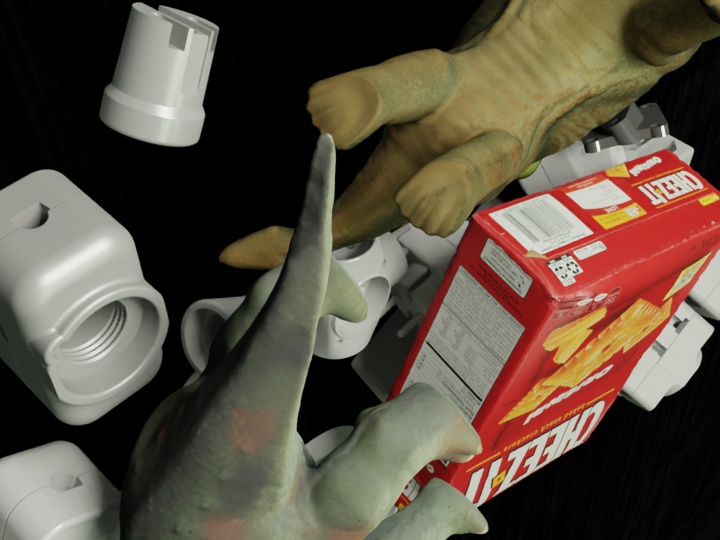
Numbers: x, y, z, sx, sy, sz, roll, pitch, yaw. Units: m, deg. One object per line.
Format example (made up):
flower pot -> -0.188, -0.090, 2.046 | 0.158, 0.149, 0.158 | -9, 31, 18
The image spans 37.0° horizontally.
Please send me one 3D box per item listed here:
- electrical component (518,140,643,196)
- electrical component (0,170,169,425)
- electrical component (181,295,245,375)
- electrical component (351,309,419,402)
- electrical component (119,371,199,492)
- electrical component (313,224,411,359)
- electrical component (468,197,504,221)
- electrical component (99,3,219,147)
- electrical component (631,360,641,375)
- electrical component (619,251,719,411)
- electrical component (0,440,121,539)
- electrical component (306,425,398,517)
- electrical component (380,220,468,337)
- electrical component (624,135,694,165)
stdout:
electrical component -> 0.143, -0.065, 0.669 | 0.083, 0.076, 0.047 | 53, 35, -36
electrical component -> -0.118, 0.015, 0.439 | 0.054, 0.059, 0.095 | -36, 146, -27
electrical component -> -0.055, 0.029, 0.563 | 0.065, 0.044, 0.044 | -20, 137, -50
electrical component -> 0.060, 0.058, 0.737 | 0.108, 0.056, 0.108 | -48, 150, -8
electrical component -> -0.086, 0.116, 0.599 | 0.138, 0.052, 0.074 | -54, 150, 2
electrical component -> 0.000, 0.000, 0.604 | 0.079, 0.044, 0.077 | -33, 145, -31
electrical component -> 0.116, -0.024, 0.738 | 0.075, 0.047, 0.083 | -50, 150, -5
electrical component -> -0.077, -0.077, 0.421 | 0.040, 0.040, 0.046 | -8, 122, -51
electrical component -> 0.175, 0.063, 0.870 | 0.050, 0.089, 0.056 | -57, 150, 8
electrical component -> 0.274, 0.027, 0.944 | 0.186, 0.060, 0.105 | -52, -167, -2
electrical component -> -0.154, 0.132, 0.513 | 0.054, 0.059, 0.095 | -13, 132, -48
electrical component -> -0.016, 0.169, 0.745 | 0.108, 0.060, 0.108 | -35, 146, -28
electrical component -> 0.043, 0.009, 0.648 | 0.077, 0.066, 0.047 | -41, 156, -19
electrical component -> 0.173, -0.064, 0.739 | 0.047, 0.083, 0.075 | -32, 144, -32
